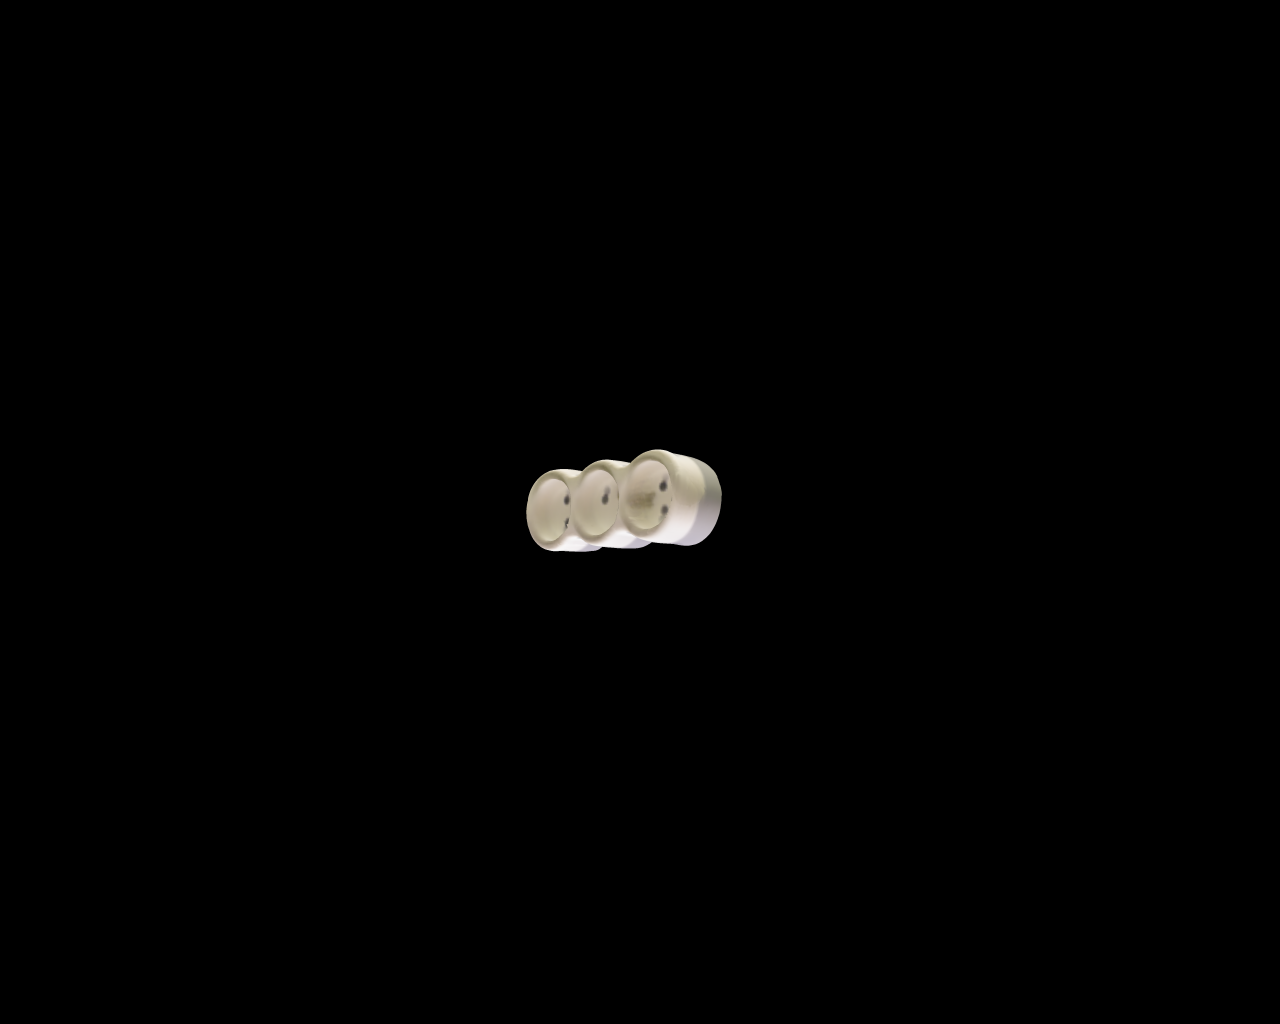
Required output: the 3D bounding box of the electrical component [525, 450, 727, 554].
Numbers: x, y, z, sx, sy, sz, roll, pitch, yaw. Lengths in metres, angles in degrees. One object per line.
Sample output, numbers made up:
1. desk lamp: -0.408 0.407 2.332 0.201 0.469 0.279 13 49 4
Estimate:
1. electrical component: 0.001 -0.003 0.650 0.074 0.052 0.138 6 -9 -43
